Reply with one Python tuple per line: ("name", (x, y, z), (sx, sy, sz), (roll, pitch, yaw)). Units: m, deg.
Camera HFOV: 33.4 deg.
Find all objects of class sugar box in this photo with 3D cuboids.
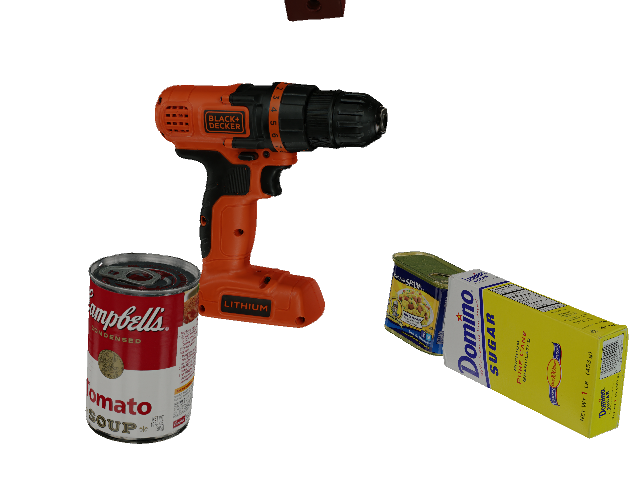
("sugar box", (0.182, 0.094, 0.933), (0.048, 0.093, 0.176), (-12, 21, -38))

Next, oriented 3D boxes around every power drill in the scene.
("power drill", (-0.037, -0.030, 0.828), (0.185, 0.188, 0.057), (5, 17, 21))

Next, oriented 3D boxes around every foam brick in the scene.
("foam brick", (-0.008, -0.243, 0.955), (0.053, 0.051, 0.078), (-3, -42, 9))

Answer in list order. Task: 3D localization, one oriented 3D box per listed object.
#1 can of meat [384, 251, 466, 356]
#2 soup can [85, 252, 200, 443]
("can of meat", (0.116, 0.068, 1.142), (0.057, 0.084, 0.102), (-4, 20, -34))
("soup can", (-0.112, 0.066, 0.667), (0.068, 0.102, 0.068), (5, 18, -2))
